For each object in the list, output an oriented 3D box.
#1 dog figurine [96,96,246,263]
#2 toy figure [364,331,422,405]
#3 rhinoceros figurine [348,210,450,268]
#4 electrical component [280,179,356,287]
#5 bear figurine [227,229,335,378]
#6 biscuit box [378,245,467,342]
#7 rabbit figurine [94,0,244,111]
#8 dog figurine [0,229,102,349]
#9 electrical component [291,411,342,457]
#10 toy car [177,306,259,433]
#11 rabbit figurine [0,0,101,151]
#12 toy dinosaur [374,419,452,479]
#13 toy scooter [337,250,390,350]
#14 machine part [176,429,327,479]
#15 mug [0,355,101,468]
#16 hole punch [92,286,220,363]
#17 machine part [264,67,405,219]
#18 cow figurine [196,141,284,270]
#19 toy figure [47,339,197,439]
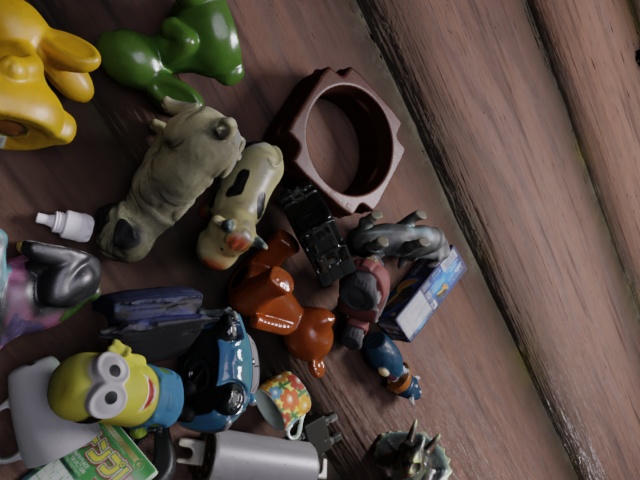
[{"bbox_3d":[-0.183,-0.061,0.652,0.121,0.172,0.190,31,64,-20],"label":"dog figurine"},{"bbox_3d":[0.129,0.224,0.936,0.064,0.058,0.154,-45,118,-22],"label":"toy figure"},{"bbox_3d":[0.143,0.007,0.922,0.190,0.112,0.073,3,56,-23],"label":"rhinoceros figurine"},{"bbox_3d":[-0.002,-0.002,0.768,0.058,0.115,0.134,-25,129,-1],"label":"electrical component"},{"bbox_3d":[-0.034,0.101,0.778,0.195,0.132,0.120,40,32,-21],"label":"bear figurine"},{"bbox_3d":[0.185,0.092,0.975,0.203,0.063,0.059,-45,113,-29],"label":"biscuit box"},{"bbox_3d":[-0.196,-0.237,0.698,0.170,0.121,0.159,-22,109,-16],"label":"rabbit figurine"},{"bbox_3d":[-0.352,0.096,0.564,0.191,0.109,0.219,23,80,-36],"label":"dog figurine"},{"bbox_3d":[-0.007,0.313,0.855,0.094,0.021,0.063,-17,99,-35],"label":"electrical component"},{"bbox_3d":[-0.133,0.174,0.730,0.102,0.109,0.161,26,61,-57],"label":"toy car"},{"bbox_3d":[-0.328,-0.193,0.584,0.162,0.122,0.173,-4,72,-29],"label":"rabbit figurine"},{"bbox_3d":[0.194,0.479,0.946,0.192,0.131,0.404,-48,121,-26],"label":"toy dinosaur"},{"bbox_3d":[0.077,0.080,0.868,0.183,0.075,0.135,93,23,-45],"label":"toy scooter"},{"bbox_3d":[-0.089,0.314,0.756,0.243,0.079,0.079,22,76,-30],"label":"machine part"},{"bbox_3d":[-0.319,0.191,0.605,0.109,0.081,0.107,-19,90,-24],"label":"mug"},{"bbox_3d":[-0.209,0.090,0.654,0.142,0.115,0.092,0,59,-35],"label":"hole punch"},{"bbox_3d":[0.026,-0.151,0.853,0.201,0.087,0.201,40,67,-30],"label":"machine part"},{"bbox_3d":[-0.106,-0.047,0.729,0.085,0.127,0.195,34,67,-27],"label":"cow figurine"},{"bbox_3d":[-0.218,0.177,0.610,0.180,0.089,0.082,42,20,-58],"label":"toy figure"}]
